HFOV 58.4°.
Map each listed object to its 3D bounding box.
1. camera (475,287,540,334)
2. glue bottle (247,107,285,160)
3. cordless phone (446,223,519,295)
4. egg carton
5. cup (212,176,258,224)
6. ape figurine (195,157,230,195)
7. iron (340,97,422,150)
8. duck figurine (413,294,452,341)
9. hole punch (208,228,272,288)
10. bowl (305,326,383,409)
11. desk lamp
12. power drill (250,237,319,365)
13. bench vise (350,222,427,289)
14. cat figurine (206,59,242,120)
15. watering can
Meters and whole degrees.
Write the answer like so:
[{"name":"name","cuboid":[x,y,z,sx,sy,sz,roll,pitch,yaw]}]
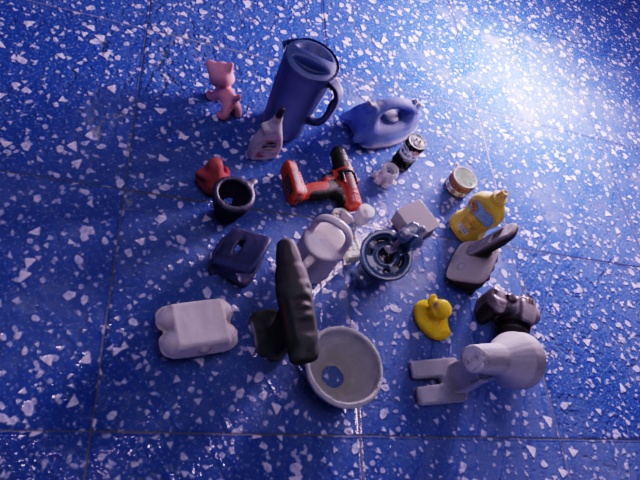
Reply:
[{"name":"camera","cuboid":[0.451,0.196,1.358,0.143,0.100,0.137,25,54,-8]},{"name":"glue bottle","cuboid":[-0.113,-0.249,1.330,0.078,0.173,0.037,-11,66,-28]},{"name":"cordless phone","cuboid":[0.395,0.037,1.375,0.094,0.185,0.148,33,53,-2]},{"name":"egg carton","cuboid":[-0.234,0.170,1.091,0.151,0.069,0.107,-6,64,-27]},{"name":"cup","cuboid":[-0.187,-0.085,1.248,0.091,0.095,0.118,44,54,6]},{"name":"ape figurine","cuboid":[-0.234,-0.148,1.267,0.078,0.092,0.076,9,58,-19]},{"name":"iron","cuboid":[0.191,-0.336,1.536,0.259,0.141,0.118,-14,68,-30]},{"name":"duck figurine","cuboid":[0.269,0.171,1.301,0.078,0.086,0.104,-20,71,-32]},{"name":"hole punch","cuboid":[-0.167,0.029,1.191,0.101,0.091,0.109,30,54,-4]},{"name":"bowl","cuboid":[0.038,0.263,1.151,0.168,0.074,0.167,11,57,-18]},{"name":"desk lamp","cuboid":[0.328,0.269,1.190,0.204,0.213,0.118,0,61,-23]},{"name":"power drill","cuboid":[-0.069,0.138,1.096,0.076,0.208,0.229,-5,63,-26]},{"name":"bench vise","cuboid":[0.171,0.001,1.276,0.121,0.219,0.208,36,53,0]},{"name":"cat figurine","cuboid":[-0.229,-0.375,1.388,0.067,0.117,0.127,-24,73,-33]},{"name":"watering can","cuboid":[0.009,0.003,1.220,0.101,0.194,0.173,21,55,-11]}]
